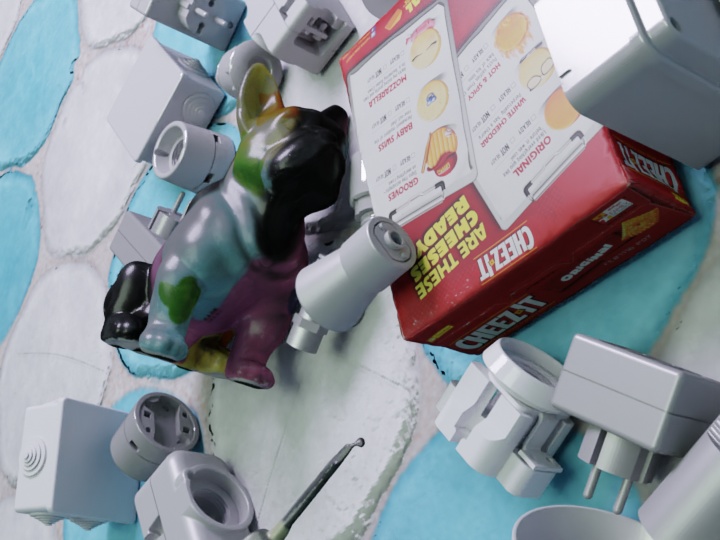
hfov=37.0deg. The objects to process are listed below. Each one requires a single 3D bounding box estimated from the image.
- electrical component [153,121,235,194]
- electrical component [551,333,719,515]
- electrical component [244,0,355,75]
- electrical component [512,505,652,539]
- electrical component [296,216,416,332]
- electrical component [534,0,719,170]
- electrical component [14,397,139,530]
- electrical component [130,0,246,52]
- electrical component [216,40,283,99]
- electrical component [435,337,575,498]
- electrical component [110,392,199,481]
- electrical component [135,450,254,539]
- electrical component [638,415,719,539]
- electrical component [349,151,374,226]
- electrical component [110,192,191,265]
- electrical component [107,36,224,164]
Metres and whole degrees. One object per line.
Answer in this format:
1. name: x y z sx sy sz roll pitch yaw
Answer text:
1. electrical component: -0.139 -0.093 0.891 0.055 0.047 0.055 -20 62 43
2. electrical component: 0.130 0.079 0.523 0.066 0.047 0.076 22 94 49
3. electrical component: -0.052 -0.197 0.829 0.055 0.050 0.089 -49 45 25
4. electrical component: 0.113 0.150 0.480 0.099 0.099 0.064 12 92 50
5. electrical component: 0.000 0.000 0.602 0.065 0.044 0.044 -41 49 36
6. electrical component: 0.148 -0.106 0.520 0.057 0.113 0.078 -38 50 38
7. electrical component: -0.224 0.155 0.858 0.048 0.100 0.099 -12 67 32
8. electrical component: -0.137 -0.220 0.909 0.076 0.083 0.047 38 105 48
9. electrical component: -0.096 -0.159 0.870 0.062 0.048 0.048 4 80 56
10. electrical component: 0.082 0.073 0.572 0.078 0.058 0.057 48 115 46
11. electrical component: -0.159 0.130 0.828 0.047 0.055 0.055 -48 46 31
12. electrical component: -0.114 0.177 0.758 0.059 0.054 0.095 -50 45 24
13. electrical component: 0.167 0.092 0.479 0.081 0.043 0.043 -56 43 18
14. electrical component: 0.013 -0.044 0.706 0.040 0.040 0.078 -22 60 43
15. electrical component: -0.159 -0.028 0.890 0.083 0.047 0.075 39 105 48
16. electrical component: -0.171 -0.143 0.945 0.099 0.048 0.099 -58 42 16
